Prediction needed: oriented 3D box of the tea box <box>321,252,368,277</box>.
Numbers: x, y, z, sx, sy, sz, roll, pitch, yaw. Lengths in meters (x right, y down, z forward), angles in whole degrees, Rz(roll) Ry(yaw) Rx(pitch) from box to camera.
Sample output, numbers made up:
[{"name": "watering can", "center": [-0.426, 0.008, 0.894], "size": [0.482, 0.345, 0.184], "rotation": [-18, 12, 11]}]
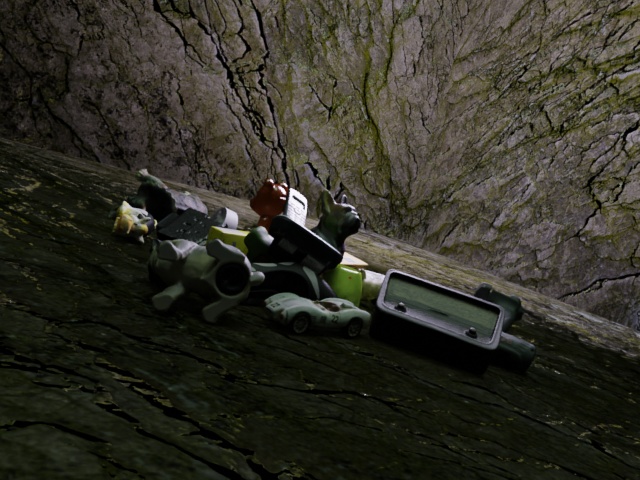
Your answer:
[{"name": "tea box", "center": [0.043, 0.072, 1.414], "size": [0.098, 0.068, 0.169], "rotation": [27, 9, 27]}]

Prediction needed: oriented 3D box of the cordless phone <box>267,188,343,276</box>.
[{"name": "cordless phone", "center": [-0.027, -0.021, 1.061], "size": [0.146, 0.088, 0.184], "rotation": [35, 29, -18]}]

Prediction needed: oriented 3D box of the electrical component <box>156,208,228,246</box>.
[{"name": "electrical component", "center": [-0.282, -0.011, 1.151], "size": [0.134, 0.058, 0.115], "rotation": [19, 37, 16]}]

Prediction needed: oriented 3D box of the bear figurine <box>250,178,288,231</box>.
[{"name": "bear figurine", "center": [-0.142, -0.045, 1.282], "size": [0.132, 0.195, 0.120], "rotation": [-1, 2, 21]}]

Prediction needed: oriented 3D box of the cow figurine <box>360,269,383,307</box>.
[{"name": "cow figurine", "center": [0.139, 0.124, 1.197], "size": [0.195, 0.085, 0.127], "rotation": [20, 0, 20]}]

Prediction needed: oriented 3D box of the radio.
[{"name": "radio", "center": [0.210, 0.147, 0.980], "size": [0.230, 0.073, 0.131], "rotation": [18, 35, 13]}]

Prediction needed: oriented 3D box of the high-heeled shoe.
[{"name": "high-heeled shoe", "center": [-0.078, 0.093, 0.939], "size": [0.249, 0.086, 0.145], "rotation": [19, 18, 2]}]

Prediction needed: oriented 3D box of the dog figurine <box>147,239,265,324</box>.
[{"name": "dog figurine", "center": [-0.186, 0.043, 0.849], "size": [0.172, 0.121, 0.191], "rotation": [17, 4, -15]}]

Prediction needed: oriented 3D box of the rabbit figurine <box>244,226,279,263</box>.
[{"name": "rabbit figurine", "center": [-0.082, 0.045, 1.107], "size": [0.159, 0.121, 0.170], "rotation": [25, 10, 11]}]

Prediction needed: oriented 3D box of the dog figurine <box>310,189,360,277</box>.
[{"name": "dog figurine", "center": [-0.002, -0.004, 1.216], "size": [0.192, 0.219, 0.108], "rotation": [10, -2, 40]}]

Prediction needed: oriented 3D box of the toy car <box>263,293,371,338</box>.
[{"name": "toy car", "center": [-0.003, 0.124, 0.904], "size": [0.201, 0.056, 0.074], "rotation": [12, 8, -38]}]

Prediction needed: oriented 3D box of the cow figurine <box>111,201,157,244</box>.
[{"name": "cow figurine", "center": [-0.408, -0.031, 1.192], "size": [0.098, 0.068, 0.167], "rotation": [21, 5, -21]}]

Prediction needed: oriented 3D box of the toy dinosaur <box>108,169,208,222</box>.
[{"name": "toy dinosaur", "center": [-0.396, -0.085, 1.505], "size": [0.192, 0.131, 0.404], "rotation": [35, 11, 32]}]

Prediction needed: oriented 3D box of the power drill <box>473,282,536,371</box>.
[{"name": "power drill", "center": [0.333, 0.166, 1.110], "size": [0.232, 0.085, 0.207], "rotation": [24, 26, 18]}]
